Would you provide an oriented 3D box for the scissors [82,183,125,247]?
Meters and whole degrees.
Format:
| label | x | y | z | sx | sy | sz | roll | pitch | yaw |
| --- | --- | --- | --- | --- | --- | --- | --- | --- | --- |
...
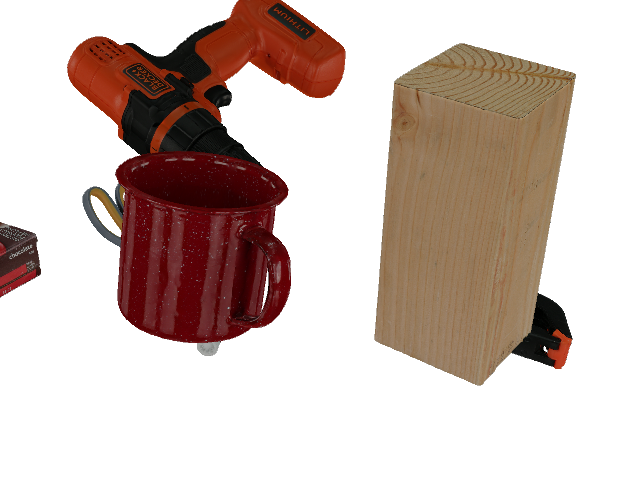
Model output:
| label | x | y | z | sx | sy | sz | roll | pitch | yaw |
| --- | --- | --- | --- | --- | --- | --- | --- | --- | --- |
| scissors | -0.189 | 0.013 | 1.202 | 0.016 | 0.201 | 0.096 | -28 | 18 | 36 |

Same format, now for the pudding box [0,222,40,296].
| label | x | y | z | sx | sy | sz | roll | pitch | yaw |
| --- | --- | --- | --- | --- | --- | --- | --- | --- | --- |
| pudding box | -0.269 | 0.014 | 0.751 | 0.114 | 0.039 | 0.089 | 14 | 30 | 29 |

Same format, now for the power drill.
| label | x | y | z | sx | sy | sz | roll | pitch | yaw |
| --- | --- | --- | --- | --- | --- | --- | --- | --- | --- |
| power drill | -0.066 | -0.113 | 0.804 | 0.184 | 0.057 | 0.187 | 40 | 47 | 18 |

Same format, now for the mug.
| label | x | y | z | sx | sy | sz | roll | pitch | yaw |
| --- | --- | --- | --- | --- | --- | --- | --- | --- | --- |
| mug | -0.060 | 0.008 | 0.582 | 0.117 | 0.081 | 0.093 | 25 | 27 | 35 |

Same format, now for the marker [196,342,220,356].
| label | x | y | z | sx | sy | sz | roll | pitch | yaw |
| --- | --- | --- | --- | --- | --- | --- | --- | --- | --- |
| marker | -0.092 | 0.071 | 0.992 | 0.020 | 0.020 | 0.121 | 0 | 23 | 8 |

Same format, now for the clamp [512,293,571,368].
| label | x | y | z | sx | sy | sz | roll | pitch | yaw |
| --- | --- | --- | --- | --- | --- | --- | --- | --- | --- |
| clamp | 0.162 | 0.051 | 0.942 | 0.120 | 0.039 | 0.172 | -25 | 44 | -33 |

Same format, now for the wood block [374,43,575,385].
| label | x | y | z | sx | sy | sz | roll | pitch | yaw |
| --- | --- | --- | --- | --- | --- | --- | --- | --- | --- |
| wood block | 0.103 | -0.017 | 0.737 | 0.091 | 0.206 | 0.090 | 22 | 37 | 28 |
